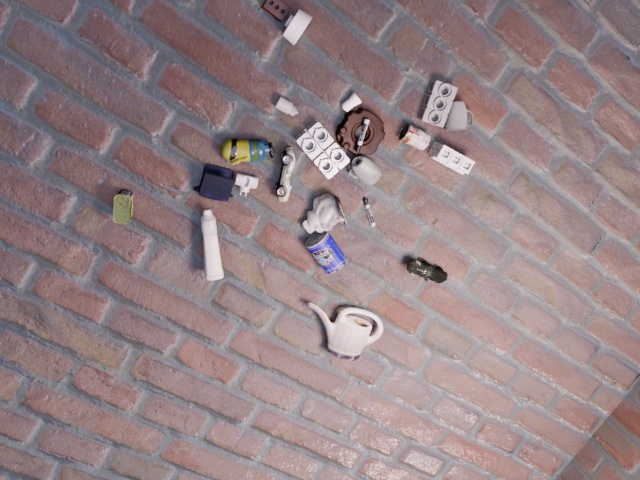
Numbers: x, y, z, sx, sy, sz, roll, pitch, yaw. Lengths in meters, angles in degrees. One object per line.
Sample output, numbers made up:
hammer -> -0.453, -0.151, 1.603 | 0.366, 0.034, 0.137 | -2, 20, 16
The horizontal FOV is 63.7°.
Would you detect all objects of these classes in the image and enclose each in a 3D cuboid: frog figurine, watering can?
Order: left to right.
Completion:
frog figurine -> 0.006, -0.095, 1.890 | 0.159, 0.122, 0.139 | -18, 79, 3
watering can -> 0.083, 0.362, 2.059 | 0.347, 0.105, 0.222 | 15, 106, -17
